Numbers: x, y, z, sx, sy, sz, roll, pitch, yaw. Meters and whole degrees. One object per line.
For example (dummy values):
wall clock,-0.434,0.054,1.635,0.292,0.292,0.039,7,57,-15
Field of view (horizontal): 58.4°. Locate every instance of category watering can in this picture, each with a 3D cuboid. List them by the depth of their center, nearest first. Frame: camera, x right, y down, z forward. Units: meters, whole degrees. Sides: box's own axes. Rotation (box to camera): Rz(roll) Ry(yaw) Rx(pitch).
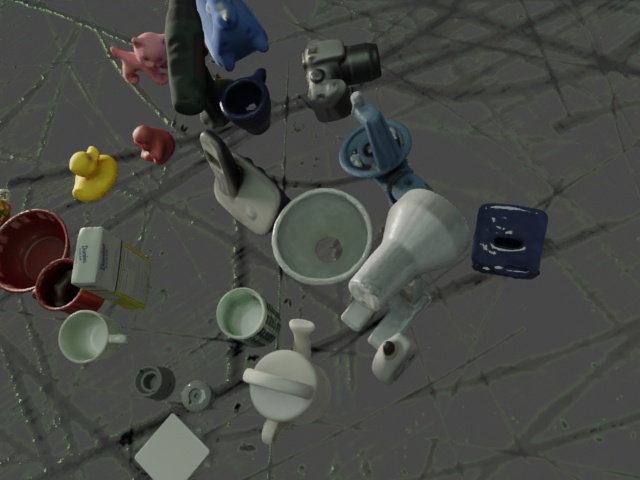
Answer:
watering can,-0.049,0.202,0.823,0.100,0.194,0.173,-7,69,9

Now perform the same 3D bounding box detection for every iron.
iron,-0.202,-0.465,1.125,0.118,0.142,0.258,-29,67,0

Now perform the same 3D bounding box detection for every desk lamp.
desk lamp,0.117,0.050,0.835,0.117,0.214,0.203,36,81,21

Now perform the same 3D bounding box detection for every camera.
camera,0.042,-0.307,1.041,0.136,0.101,0.143,-9,69,8

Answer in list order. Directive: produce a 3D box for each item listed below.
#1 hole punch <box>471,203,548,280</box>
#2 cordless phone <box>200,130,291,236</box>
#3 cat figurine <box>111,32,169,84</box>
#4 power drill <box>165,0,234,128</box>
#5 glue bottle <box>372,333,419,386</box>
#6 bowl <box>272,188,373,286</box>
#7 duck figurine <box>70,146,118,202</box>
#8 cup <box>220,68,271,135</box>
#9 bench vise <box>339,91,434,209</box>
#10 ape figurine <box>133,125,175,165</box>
hole punch,0.292,0.003,0.884,0.108,0.091,0.101,8,72,14
cordless phone,-0.132,-0.098,0.954,0.147,0.185,0.094,36,81,21
cat figurine,-0.349,-0.368,1.132,0.127,0.118,0.067,2,71,12
power drill,-0.218,-0.310,1.035,0.075,0.209,0.229,-8,69,9
glue bottle,0.104,0.164,0.818,0.037,0.173,0.078,41,83,22
bowl,0.009,0.003,0.949,0.167,0.075,0.167,-4,70,10
duck figurine,-0.439,-0.128,1.079,0.077,0.086,0.105,23,76,18
cup,-0.121,-0.248,1.055,0.091,0.095,0.118,20,75,18
bench vise,0.115,-0.137,0.900,0.207,0.220,0.121,32,79,20
ape figurine,-0.318,-0.184,1.073,0.076,0.092,0.077,-28,67,0
